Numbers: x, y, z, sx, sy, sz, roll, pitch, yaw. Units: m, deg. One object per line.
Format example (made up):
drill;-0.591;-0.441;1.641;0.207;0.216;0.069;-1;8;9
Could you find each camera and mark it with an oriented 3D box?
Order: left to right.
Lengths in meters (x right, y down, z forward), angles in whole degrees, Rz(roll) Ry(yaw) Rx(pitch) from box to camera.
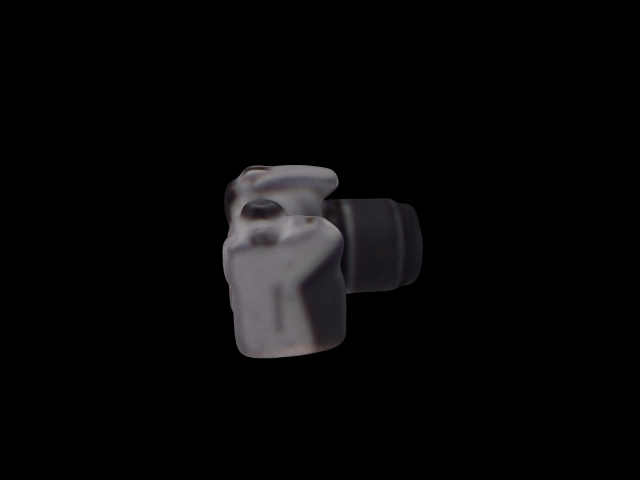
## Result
camera;0.004;0.001;0.400;0.137;0.101;0.143;-2;19;-7
